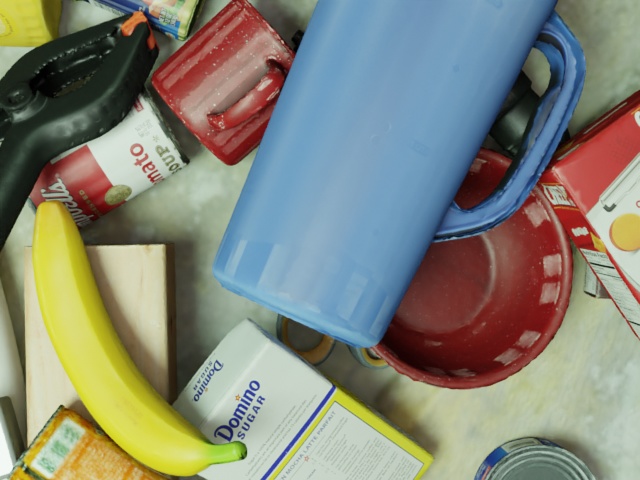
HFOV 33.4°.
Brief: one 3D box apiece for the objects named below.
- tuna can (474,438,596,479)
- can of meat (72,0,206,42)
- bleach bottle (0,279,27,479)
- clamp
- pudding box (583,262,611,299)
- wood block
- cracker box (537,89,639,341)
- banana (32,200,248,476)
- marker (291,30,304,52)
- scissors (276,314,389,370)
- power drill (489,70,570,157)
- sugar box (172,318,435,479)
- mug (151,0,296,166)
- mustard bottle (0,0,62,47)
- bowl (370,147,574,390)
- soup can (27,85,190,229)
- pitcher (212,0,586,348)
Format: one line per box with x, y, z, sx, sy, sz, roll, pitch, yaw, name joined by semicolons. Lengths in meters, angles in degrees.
0.149;0.182;0.743;0.086;0.034;0.086;0;91;-3;tuna can
-0.110;-0.193;0.713;0.084;0.057;0.102;22;90;-5;can of meat
-0.259;0.053;0.707;0.102;0.068;0.251;-13;89;-3;bleach bottle
-0.191;-0.076;0.665;0.165;0.036;0.209;25;60;32;clamp
0.235;-0.013;0.741;0.090;0.039;0.113;3;91;-4;pudding box
-0.140;0.106;0.699;0.090;0.091;0.206;-1;91;-4;wood block
0.262;-0.004;0.689;0.164;0.072;0.213;-35;95;-3;cracker box
-0.118;0.067;0.619;0.070;0.037;0.198;-46;73;15;banana
0.030;-0.105;0.740;0.121;0.020;0.020;38;89;-3;marker
-0.005;0.001;0.740;0.096;0.016;0.202;-22;93;-7;scissors
0.148;-0.164;0.725;0.184;0.057;0.187;45;89;-3;power drill
-0.013;0.131;0.687;0.093;0.048;0.176;-51;124;-2;sugar box
-0.053;-0.099;0.690;0.081;0.117;0.093;-41;115;3;mug
-0.269;-0.163;0.684;0.191;0.096;0.058;1;70;-2;mustard bottle
0.085;0.018;0.718;0.162;0.055;0.162;1;85;-12;bowl
-0.146;-0.054;0.707;0.102;0.068;0.068;-31;92;-2;soup can
0.042;-0.060;0.627;0.149;0.144;0.243;22;86;31;pitcher
